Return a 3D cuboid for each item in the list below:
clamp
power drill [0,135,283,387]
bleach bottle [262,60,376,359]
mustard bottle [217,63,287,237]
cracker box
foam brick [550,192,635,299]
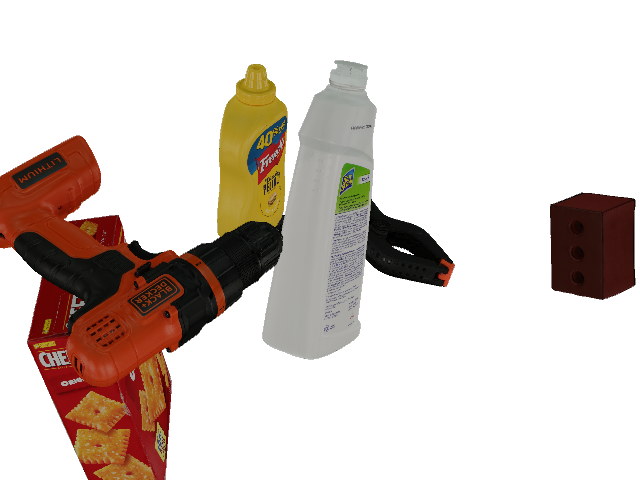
[{"bbox_3d":[0.058,-0.003,1.266,0.210,0.036,0.164,34,40,24],"label":"clamp"},{"bbox_3d":[-0.146,0.001,0.788,0.188,0.057,0.184,38,54,25],"label":"power drill"},{"bbox_3d":[0.010,-0.029,0.921,0.068,0.251,0.102,18,19,24],"label":"bleach bottle"},{"bbox_3d":[-0.071,-0.097,1.130,0.058,0.192,0.096,22,39,23],"label":"mustard bottle"},{"bbox_3d":[-0.194,0.109,0.983,0.072,0.214,0.164,-8,38,2],"label":"cracker box"},{"bbox_3d":[0.228,0.004,0.894,0.051,0.078,0.053,-20,22,-41],"label":"foam brick"}]
